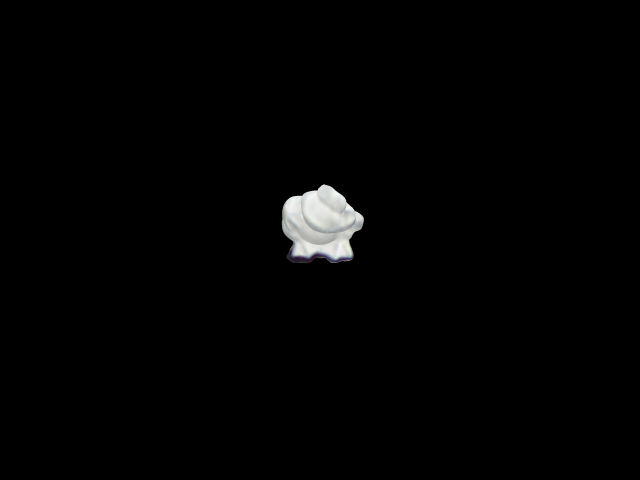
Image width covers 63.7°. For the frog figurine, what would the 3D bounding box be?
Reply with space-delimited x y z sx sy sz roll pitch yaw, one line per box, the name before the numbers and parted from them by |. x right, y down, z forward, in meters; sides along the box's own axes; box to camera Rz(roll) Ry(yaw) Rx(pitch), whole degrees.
frog figurine | 0.003 -0.043 0.850 0.138 0.155 0.125 16 48 15
